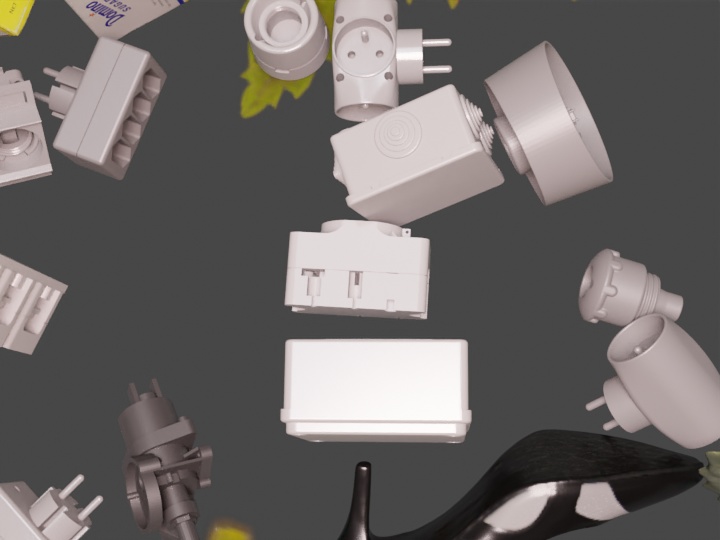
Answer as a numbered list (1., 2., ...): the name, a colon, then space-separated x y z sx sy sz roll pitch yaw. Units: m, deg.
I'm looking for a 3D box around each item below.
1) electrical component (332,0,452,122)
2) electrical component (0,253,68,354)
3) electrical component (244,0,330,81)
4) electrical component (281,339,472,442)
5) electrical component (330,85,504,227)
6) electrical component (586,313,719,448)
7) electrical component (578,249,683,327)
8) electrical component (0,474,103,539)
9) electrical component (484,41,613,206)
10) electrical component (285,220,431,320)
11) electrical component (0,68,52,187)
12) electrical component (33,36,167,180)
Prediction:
1. electrical component: 0.022 -0.143 0.725 0.079 0.044 0.077 -1 81 5
2. electrical component: -0.260 0.008 0.672 0.089 0.150 0.061 25 83 8
3. electrical component: -0.050 -0.163 0.733 0.055 0.047 0.055 -1 81 5
4. electrical component: 0.013 0.075 0.660 0.109 0.108 0.056 0 79 5
5. electrical component: 0.037 -0.070 0.685 0.100 0.100 0.048 -22 76 13
6. electrical component: 0.180 0.077 0.673 0.079 0.043 0.077 -33 107 31
7. electrical component: 0.174 0.016 0.689 0.062 0.048 0.048 17 83 -1
8. electrical component: -0.200 0.166 0.695 0.076 0.047 0.083 -45 80 -3
9. electrical component: 0.122 -0.092 0.684 0.064 0.099 0.099 -26 80 7
10. electrical component: 0.000 0.000 0.702 0.089 0.050 0.055 3 82 5
11. electrical component: -0.239 -0.098 0.726 0.042 0.081 0.063 -16 53 -18
12. electrical component: -0.187 -0.116 0.737 0.076 0.047 0.083 21 84 8
